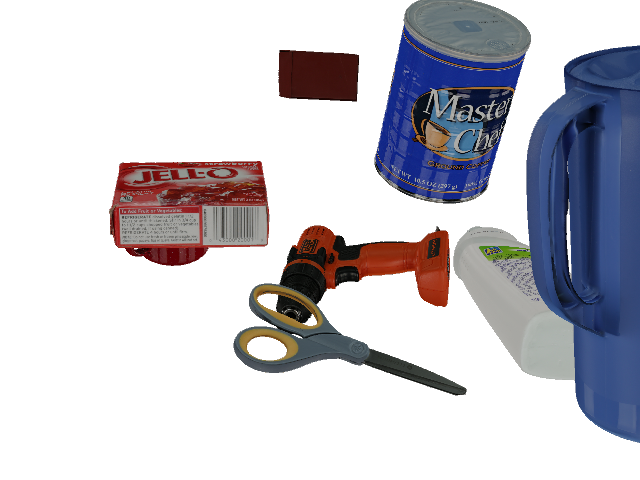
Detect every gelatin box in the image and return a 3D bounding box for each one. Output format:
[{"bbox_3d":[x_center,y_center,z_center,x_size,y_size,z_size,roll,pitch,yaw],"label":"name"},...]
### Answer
[{"bbox_3d":[-0.076,-0.023,0.628,0.089,0.030,0.073,-1,23,-6],"label":"gelatin box"}]

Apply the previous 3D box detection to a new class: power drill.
[{"bbox_3d":[0.050,0.038,1.200,0.188,0.057,0.184,1,29,10],"label":"power drill"}]

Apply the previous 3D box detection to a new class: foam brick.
[{"bbox_3d":[-0.002,-0.179,1.161,0.078,0.051,0.053,0,11,-17],"label":"foam brick"}]

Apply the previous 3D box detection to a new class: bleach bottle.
[{"bbox_3d":[0.191,0.043,0.998,0.102,0.068,0.251,3,20,-11],"label":"bleach bottle"}]

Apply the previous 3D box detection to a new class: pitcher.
[{"bbox_3d":[0.210,0.005,0.671,0.149,0.243,0.144,3,21,16],"label":"pitcher"}]

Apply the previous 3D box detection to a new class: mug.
[{"bbox_3d":[-0.169,-0.021,1.162,0.093,0.081,0.117,26,41,27],"label":"mug"}]

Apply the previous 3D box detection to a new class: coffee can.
[{"bbox_3d":[0.107,-0.117,0.891,0.102,0.140,0.103,7,36,-5],"label":"coffee can"}]

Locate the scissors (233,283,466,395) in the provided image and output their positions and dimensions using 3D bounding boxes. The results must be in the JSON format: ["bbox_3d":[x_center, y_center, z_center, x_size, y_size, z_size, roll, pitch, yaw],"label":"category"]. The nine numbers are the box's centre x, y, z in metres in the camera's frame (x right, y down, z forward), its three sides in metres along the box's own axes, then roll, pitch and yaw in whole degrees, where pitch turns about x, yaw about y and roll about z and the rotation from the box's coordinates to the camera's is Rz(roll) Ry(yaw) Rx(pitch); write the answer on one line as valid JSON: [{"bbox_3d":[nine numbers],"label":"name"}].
[{"bbox_3d":[0.013,0.102,0.893,0.202,0.016,0.096,31,52,19],"label":"scissors"}]
